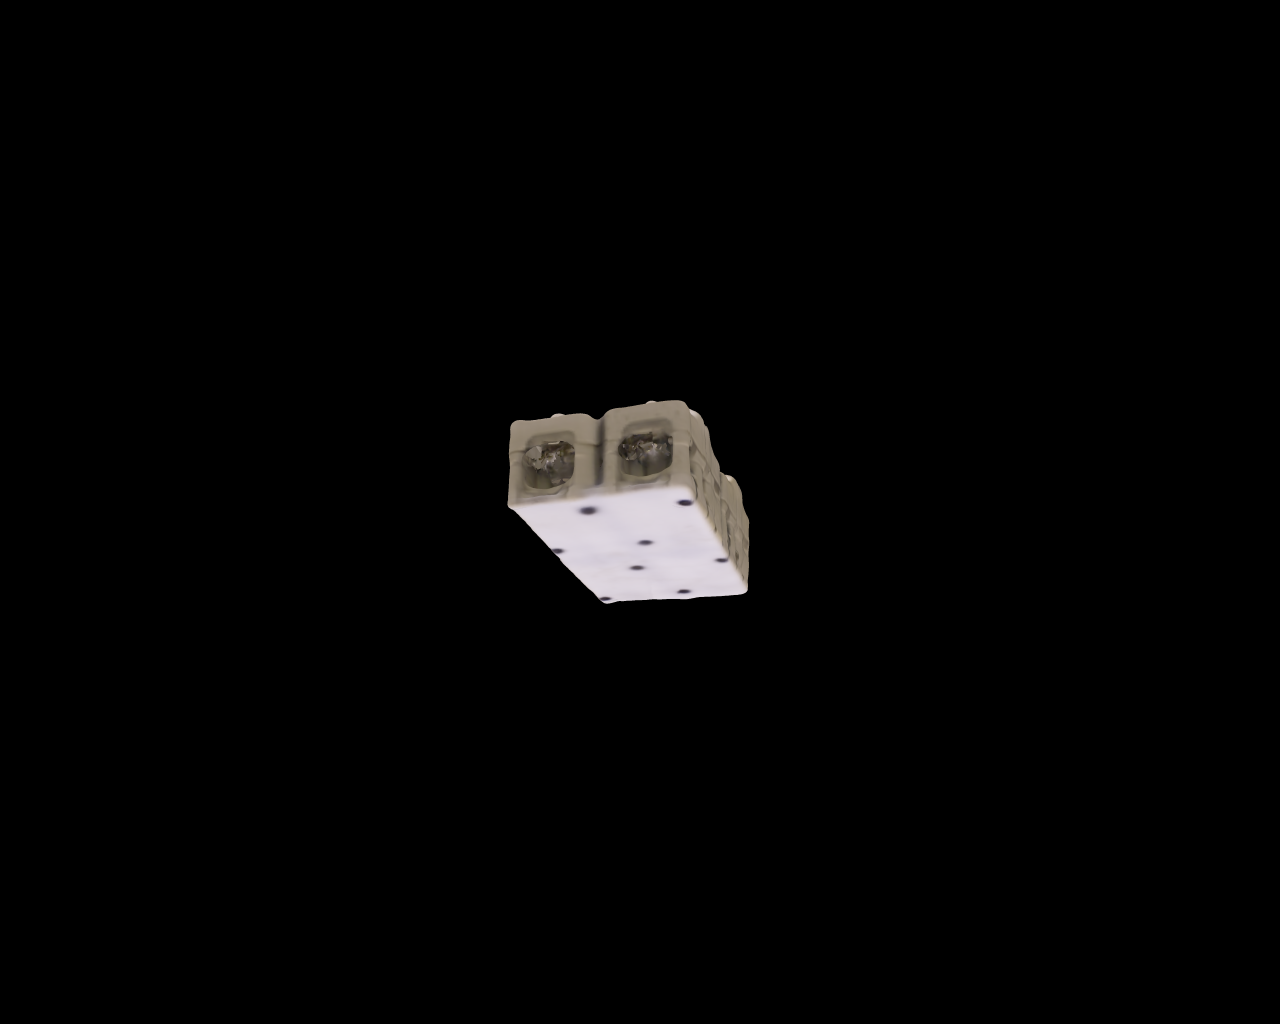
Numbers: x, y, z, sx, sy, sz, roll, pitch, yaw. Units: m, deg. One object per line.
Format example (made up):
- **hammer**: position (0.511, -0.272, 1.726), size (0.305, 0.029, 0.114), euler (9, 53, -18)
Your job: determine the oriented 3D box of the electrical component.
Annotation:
- **electrical component**: position (0.001, -0.003, 0.650), size (0.105, 0.060, 0.186), euler (-6, -23, 14)
